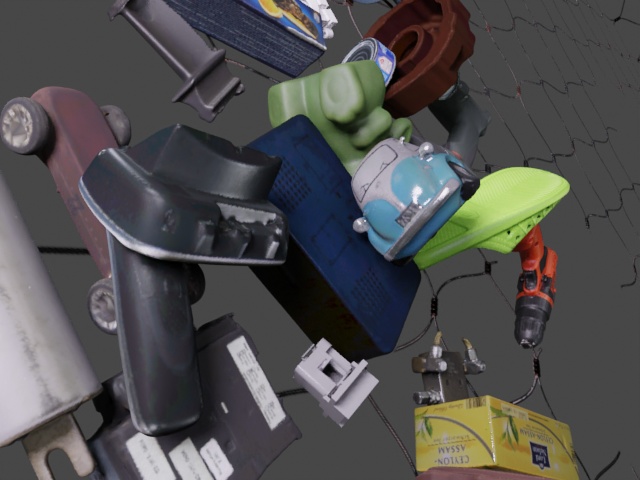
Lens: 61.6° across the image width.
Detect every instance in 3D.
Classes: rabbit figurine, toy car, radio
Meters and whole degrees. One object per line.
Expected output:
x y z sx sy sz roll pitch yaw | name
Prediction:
0.033 -0.106 0.611 0.159 0.121 0.170 -31 111 -55 | rabbit figurine
0.086 -0.050 0.515 0.103 0.109 0.161 44 24 6 | toy car
-0.156 -0.018 0.394 0.202 0.053 0.089 64 24 1 | toy car
-0.001 -0.002 0.528 0.229 0.073 0.131 52 41 -13 | radio

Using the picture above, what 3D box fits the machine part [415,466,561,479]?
0.179 0.251 0.451 0.201 0.201 0.087 82 17 -61 | machine part

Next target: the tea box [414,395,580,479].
0.192 0.224 0.582 0.169 0.098 0.068 24 53 -33 | tea box

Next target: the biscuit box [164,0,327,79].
-0.087 -0.250 0.578 0.202 0.063 0.059 15 58 -40 | biscuit box

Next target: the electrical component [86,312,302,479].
-0.093 0.129 0.376 0.134 0.058 0.115 -26 86 -48 | electrical component

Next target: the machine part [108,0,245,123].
-0.136 -0.181 0.512 0.138 0.039 0.084 48 49 -18 | machine part

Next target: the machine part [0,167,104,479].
-0.197 0.031 0.309 0.079 0.079 0.243 -25 88 -49 | machine part

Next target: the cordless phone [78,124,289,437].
-0.077 0.028 0.367 0.146 0.089 0.184 9 68 -57 | cordless phone

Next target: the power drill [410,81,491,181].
0.188 -0.140 0.784 0.232 0.086 0.207 38 43 -27 | power drill

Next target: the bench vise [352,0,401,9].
0.046 -0.432 0.766 0.223 0.129 0.240 58 35 -5 | bench vise

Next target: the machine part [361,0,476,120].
0.120 -0.243 0.703 0.056 0.179 0.179 28 52 -35 | machine part

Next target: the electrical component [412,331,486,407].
0.146 0.150 0.614 0.102 0.045 0.078 20 55 -37 | electrical component
